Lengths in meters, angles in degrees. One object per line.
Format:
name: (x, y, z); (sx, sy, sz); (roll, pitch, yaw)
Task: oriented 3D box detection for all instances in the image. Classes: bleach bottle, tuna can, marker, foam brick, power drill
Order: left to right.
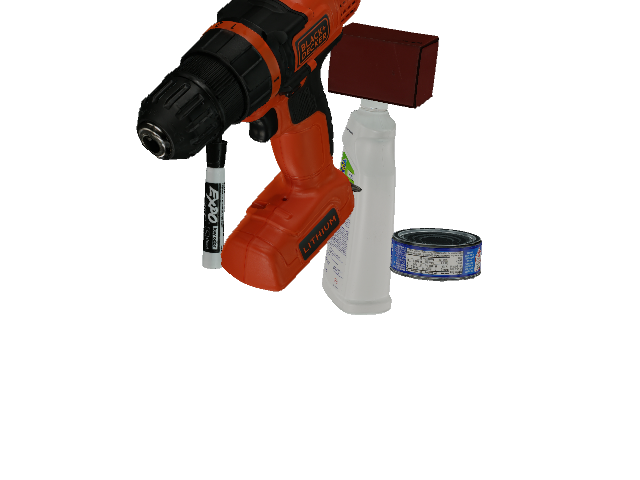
marker: (-0.095, -0.035, 0.955); (0.020, 0.121, 0.020); (3, 15, -1)
power drill: (-0.034, -0.058, 0.649); (0.057, 0.188, 0.184); (25, 52, 24)
bleach bottle: (0.053, -0.047, 1.236); (0.068, 0.251, 0.103); (-2, 22, -21)
foam brick: (0.051, -0.144, 0.874); (0.078, 0.051, 0.052); (14, 24, 19)
tuna can: (0.108, 0.012, 1.001); (0.086, 0.034, 0.086); (2, 11, -1)
